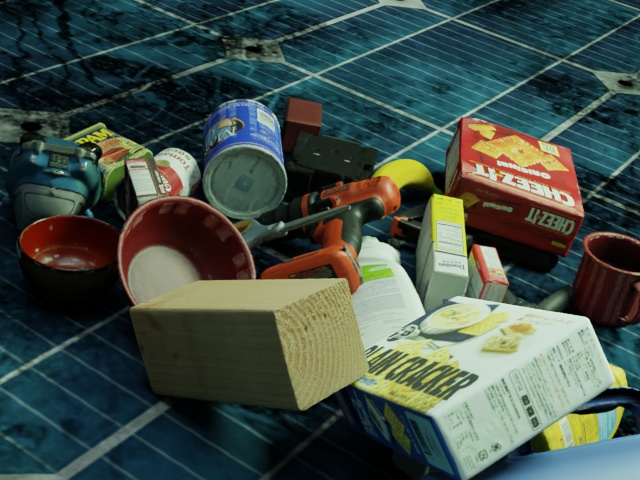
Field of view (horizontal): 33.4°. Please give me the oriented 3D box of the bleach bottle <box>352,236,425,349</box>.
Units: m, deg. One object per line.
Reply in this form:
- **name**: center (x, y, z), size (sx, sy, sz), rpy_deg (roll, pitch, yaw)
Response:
- **bleach bottle**: center (0.067, 0.068, 1.149), size (0.102, 0.068, 0.251), rpy_deg (-10, 30, 5)

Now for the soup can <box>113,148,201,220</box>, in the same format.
- **soup can**: center (-0.194, -0.064, 1.289), size (0.068, 0.068, 0.102), rpy_deg (19, 30, 13)

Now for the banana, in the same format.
- **banana**: center (0.103, -0.071, 1.380), size (0.070, 0.037, 0.197), rpy_deg (46, 31, 15)

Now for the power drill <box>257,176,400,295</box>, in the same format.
- **power drill**: center (-0.008, 0.001, 1.198), size (0.185, 0.057, 0.187), rpy_deg (-17, 28, 23)

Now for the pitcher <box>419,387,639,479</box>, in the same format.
- **pitcher**: center (0.198, 0.222, 0.877), size (0.242, 0.145, 0.149), rpy_deg (-3, 32, -17)

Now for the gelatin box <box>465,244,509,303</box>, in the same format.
- **gelatin box**: center (0.177, 0.062, 1.181), size (0.030, 0.089, 0.073), rpy_deg (9, 31, -9)

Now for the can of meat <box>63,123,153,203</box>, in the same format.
- **can of meat**: center (-0.270, -0.095, 1.328), size (0.084, 0.057, 0.101), rpy_deg (27, 34, 20)

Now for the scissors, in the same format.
- **scissors**: center (-0.051, -0.016, 1.193), size (0.202, 0.016, 0.096), rpy_deg (-23, 21, 17)

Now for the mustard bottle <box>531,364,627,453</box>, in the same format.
- **mustard bottle**: center (0.245, 0.165, 1.030), size (0.058, 0.096, 0.191), rpy_deg (-10, 9, 44)

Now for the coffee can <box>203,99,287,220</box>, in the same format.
- **coffee can**: center (-0.097, -0.104, 1.353), size (0.102, 0.103, 0.140), rpy_deg (6, 31, -9)

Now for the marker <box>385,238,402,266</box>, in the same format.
- **marker**: center (0.089, 0.034, 1.268), size (0.020, 0.020, 0.121), rpy_deg (9, 30, -5)

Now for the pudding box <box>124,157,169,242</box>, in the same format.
- **pudding box**: center (-0.192, -0.021, 1.175), size (0.039, 0.113, 0.090), rpy_deg (-4, 33, -19)

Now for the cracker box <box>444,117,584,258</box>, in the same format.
- **cracker box**: center (0.250, -0.077, 1.397), size (0.164, 0.072, 0.213), rpy_deg (18, 28, -1)

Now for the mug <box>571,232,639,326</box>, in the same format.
- **mug**: center (0.350, 0.055, 1.258), size (0.093, 0.081, 0.117), rpy_deg (-3, 33, -22)

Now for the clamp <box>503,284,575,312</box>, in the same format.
- **clamp**: center (0.240, 0.088, 1.210), size (0.120, 0.039, 0.171), rpy_deg (4, 35, -1)

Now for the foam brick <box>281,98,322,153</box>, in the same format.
- **foam brick**: center (-0.027, -0.160, 1.520), size (0.051, 0.053, 0.078), rpy_deg (9, 32, -4)

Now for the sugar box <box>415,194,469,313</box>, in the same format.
- **sugar box**: center (0.138, 0.030, 1.219), size (0.048, 0.093, 0.176), rpy_deg (9, 31, -3)

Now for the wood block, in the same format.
- **wood block**: center (-0.068, 0.090, 0.962), size (0.207, 0.090, 0.090), rpy_deg (-3, 15, 46)

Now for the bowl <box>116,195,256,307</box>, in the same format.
- **bowl**: center (-0.147, 0.037, 1.105), size (0.161, 0.055, 0.162), rpy_deg (17, 60, -31)

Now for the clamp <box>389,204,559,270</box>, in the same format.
- **clamp**: center (0.190, -0.009, 1.355), size (0.209, 0.036, 0.165), rpy_deg (-3, 32, -29)
